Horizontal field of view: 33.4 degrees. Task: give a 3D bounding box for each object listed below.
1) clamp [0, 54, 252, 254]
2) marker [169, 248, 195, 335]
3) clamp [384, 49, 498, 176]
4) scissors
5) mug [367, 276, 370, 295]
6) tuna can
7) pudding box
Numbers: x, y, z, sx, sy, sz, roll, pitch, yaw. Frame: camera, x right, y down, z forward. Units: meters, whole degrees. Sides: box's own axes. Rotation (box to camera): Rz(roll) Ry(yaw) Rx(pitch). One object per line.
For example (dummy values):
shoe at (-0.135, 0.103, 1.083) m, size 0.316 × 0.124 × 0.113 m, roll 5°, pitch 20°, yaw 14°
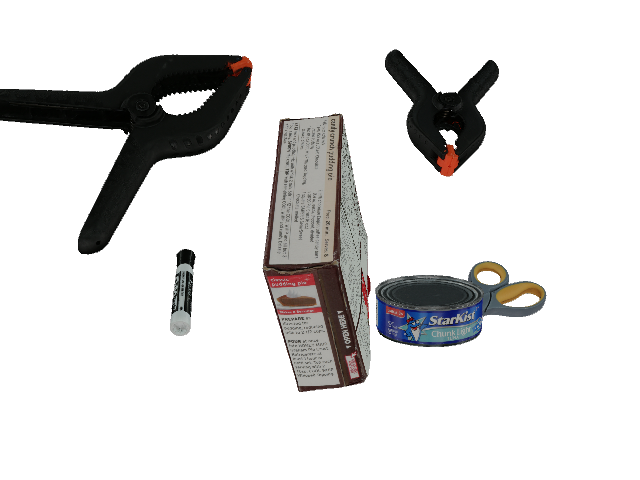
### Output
clamp at (-0.135, -0.082, 0.815) m, size 0.209 × 0.165 × 0.036 m, roll -23°, pitch -27°, yaw -22°
marker at (-0.132, 0.047, 1.030) m, size 0.020 × 0.020 × 0.121 m, roll 0°, pitch 34°, yaw -4°
clamp at (0.117, -0.137, 1.084) m, size 0.120 × 0.039 × 0.171 m, roll 8°, pitch 45°, yaw 7°
scissors at (0.155, 0.064, 1.153) m, size 0.201 × 0.016 × 0.096 m, roll -9°, pitch 40°, yaw -29°
mug at (0.019, 0.055, 1.506) m, size 0.117 × 0.081 × 0.093 m, roll 18°, pitch 24°, yaw 27°
tuna can at (0.086, 0.055, 0.847) m, size 0.086 × 0.034 × 0.086 m, roll -1°, pitch 15°, yaw 0°
pudding box at (0.000, 0.005, 0.539) m, size 0.039 × 0.090 × 0.113 m, roll -8°, pitch 43°, yaw 8°
